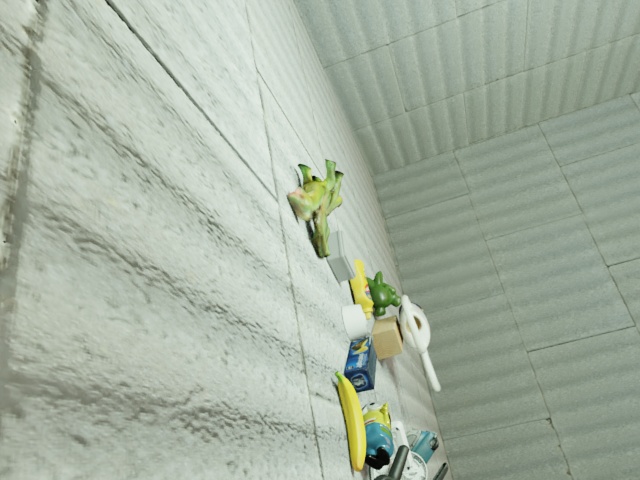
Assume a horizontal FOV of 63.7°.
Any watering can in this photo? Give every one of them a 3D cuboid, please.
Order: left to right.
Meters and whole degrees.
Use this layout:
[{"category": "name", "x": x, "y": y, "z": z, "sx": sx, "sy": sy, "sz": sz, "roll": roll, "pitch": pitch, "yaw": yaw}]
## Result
[{"category": "watering can", "x": 0.359, "y": 0.359, "z": 1.876, "sx": 0.225, "sy": 0.104, "sz": 0.347, "roll": -26, "pitch": 96, "yaw": -80}]

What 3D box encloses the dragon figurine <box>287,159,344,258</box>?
[{"category": "dragon figurine", "x": 0.004, "y": -0.070, "z": 1.389, "sx": 0.405, "sy": 0.122, "sz": 0.246, "roll": 44, "pitch": 48, "yaw": -64}]
